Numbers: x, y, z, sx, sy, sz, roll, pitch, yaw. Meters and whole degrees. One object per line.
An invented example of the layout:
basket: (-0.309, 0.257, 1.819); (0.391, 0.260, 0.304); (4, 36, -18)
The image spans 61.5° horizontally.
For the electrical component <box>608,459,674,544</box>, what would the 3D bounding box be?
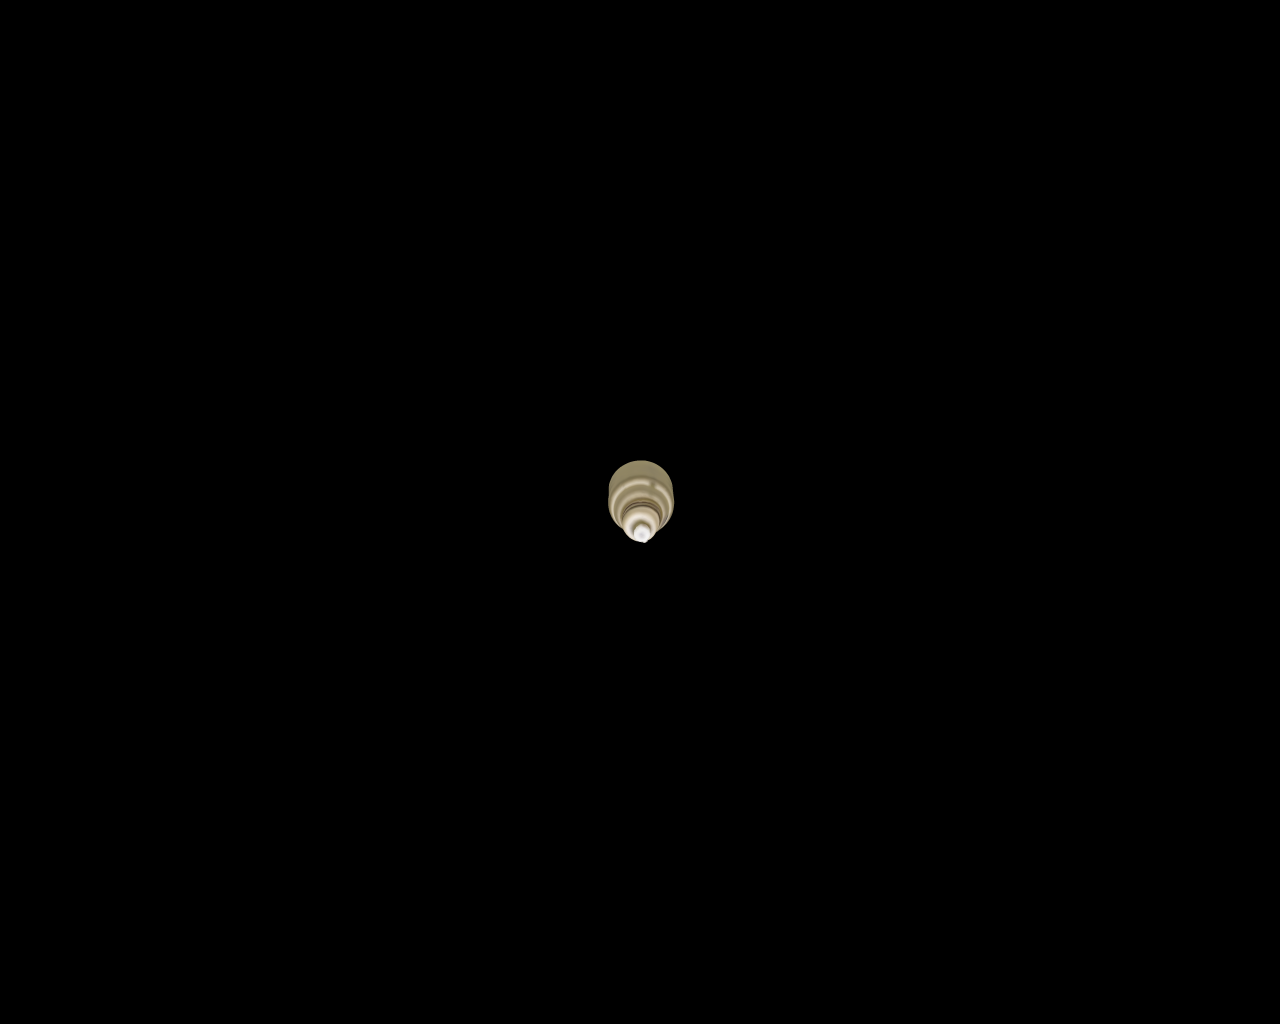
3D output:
electrical component: (0.001, -0.003, 0.650); (0.040, 0.040, 0.078); (0, 24, 0)
